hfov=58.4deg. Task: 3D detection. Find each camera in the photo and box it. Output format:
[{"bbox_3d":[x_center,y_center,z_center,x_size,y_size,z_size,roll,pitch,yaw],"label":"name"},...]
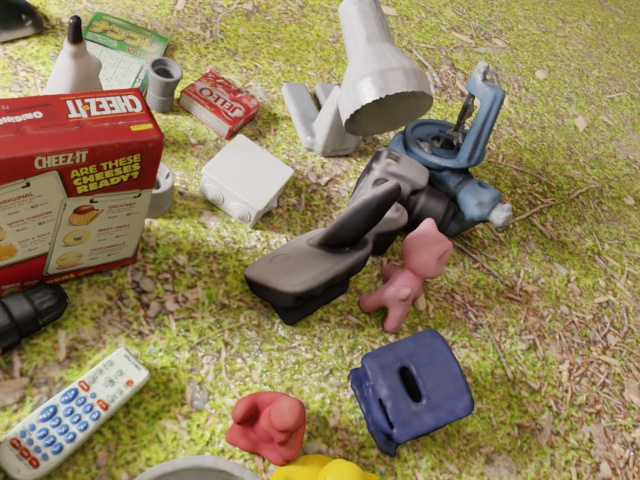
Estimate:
[{"bbox_3d":[0.114,-0.049,0.779,0.137,0.100,0.143,27,50,-6],"label":"camera"}]

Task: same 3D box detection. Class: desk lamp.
[{"bbox_3d":[0.045,-0.209,0.784,0.118,0.213,0.203,-8,61,-29],"label":"desk lamp"}]

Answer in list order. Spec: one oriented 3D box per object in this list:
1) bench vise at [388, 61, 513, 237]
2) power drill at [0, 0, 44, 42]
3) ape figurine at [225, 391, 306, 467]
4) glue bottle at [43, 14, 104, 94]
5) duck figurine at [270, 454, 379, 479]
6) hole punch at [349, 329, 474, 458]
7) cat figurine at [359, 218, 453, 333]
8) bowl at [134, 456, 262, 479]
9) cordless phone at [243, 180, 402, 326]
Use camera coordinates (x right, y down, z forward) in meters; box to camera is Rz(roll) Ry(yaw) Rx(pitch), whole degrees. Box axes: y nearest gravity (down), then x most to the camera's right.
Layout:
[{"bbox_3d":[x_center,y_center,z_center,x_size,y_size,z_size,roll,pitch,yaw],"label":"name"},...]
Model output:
[{"bbox_3d":[0.211,-0.125,0.801,0.207,0.219,0.122,40,50,5],"label":"bench vise"},{"bbox_3d":[-0.384,-0.346,0.679,0.075,0.208,0.230,46,51,11],"label":"power drill"},{"bbox_3d":[-0.042,0.176,0.553,0.076,0.092,0.077,-20,67,-34],"label":"ape figurine"},{"bbox_3d":[-0.273,-0.176,0.637,0.037,0.173,0.078,38,50,4],"label":"glue bottle"},{"bbox_3d":[0.007,0.235,0.539,0.105,0.086,0.077,10,54,-19],"label":"duck figurine"},{"bbox_3d":[0.099,0.165,0.628,0.101,0.091,0.108,-10,62,-30],"label":"hole punch"},{"bbox_3d":[0.118,0.037,0.710,0.067,0.117,0.128,37,50,2],"label":"cat figurine"},{"bbox_3d":[-0.106,0.270,0.468,0.168,0.074,0.167,13,53,-17],"label":"bowl"},{"bbox_3d":[0.006,0.002,0.637,0.094,0.185,0.148,48,51,12],"label":"cordless phone"}]
